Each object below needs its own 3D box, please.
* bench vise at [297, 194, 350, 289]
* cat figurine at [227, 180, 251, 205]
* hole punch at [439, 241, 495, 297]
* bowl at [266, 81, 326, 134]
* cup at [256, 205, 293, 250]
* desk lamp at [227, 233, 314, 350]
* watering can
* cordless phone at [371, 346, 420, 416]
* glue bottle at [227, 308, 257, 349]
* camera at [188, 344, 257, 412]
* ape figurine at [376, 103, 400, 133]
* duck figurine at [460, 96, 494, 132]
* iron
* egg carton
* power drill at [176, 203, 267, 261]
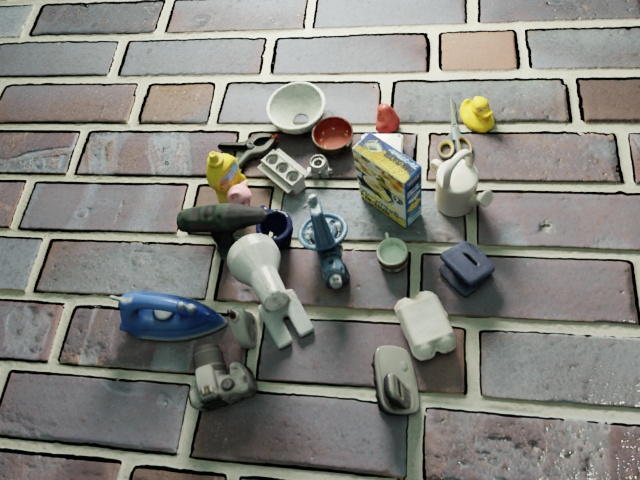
[{"bbox_3d":[0.022,-0.001,1.323,0.121,0.220,0.207,-31,63,-7],"label":"bench vise"},{"bbox_3d":[-0.222,-0.092,1.465,0.128,0.118,0.067,-33,63,-8],"label":"cat figurine"},{"bbox_3d":[0.336,0.056,1.316,0.101,0.091,0.108,-38,64,-10],"label":"hole punch"},{"bbox_3d":[-0.061,-0.354,1.594,0.167,0.075,0.167,-4,63,8],"label":"bowl"},{"bbox_3d":[-0.112,-0.026,1.428,0.092,0.095,0.117,-32,63,-7],"label":"cup"},{"bbox_3d":[-0.110,0.112,1.292,0.118,0.214,0.203,-30,63,-6],"label":"desk lamp"},{"bbox_3d":[0.332,-0.140,1.356,0.172,0.194,0.101,21,69,18],"label":"watering can"},{"bbox_3d":[0.152,0.280,1.181,0.094,0.185,0.147,-12,62,4],"label":"cordless phone"},{"bbox_3d":[-0.179,0.187,1.288,0.037,0.173,0.078,-2,63,9],"label":"glue bottle"},{"bbox_3d":[-0.230,0.297,1.282,0.143,0.101,0.136,-19,62,0],"label":"camera"},{"bbox_3d":[0.175,-0.333,1.535,0.076,0.092,0.078,32,73,22],"label":"ape figurine"},{"bbox_3d":[0.415,-0.343,1.505,0.077,0.086,0.104,-35,64,-9],"label":"duck figurine"},{"bbox_3d":[-0.358,0.165,1.346,0.258,0.142,0.118,2,64,10],"label":"iron"},{"bbox_3d":[0.236,0.190,1.278,0.107,0.069,0.150,-21,62,-1],"label":"egg carton"},{"bbox_3d":[-0.217,-0.024,1.379,0.229,0.209,0.075,2,64,10],"label":"power drill"}]
